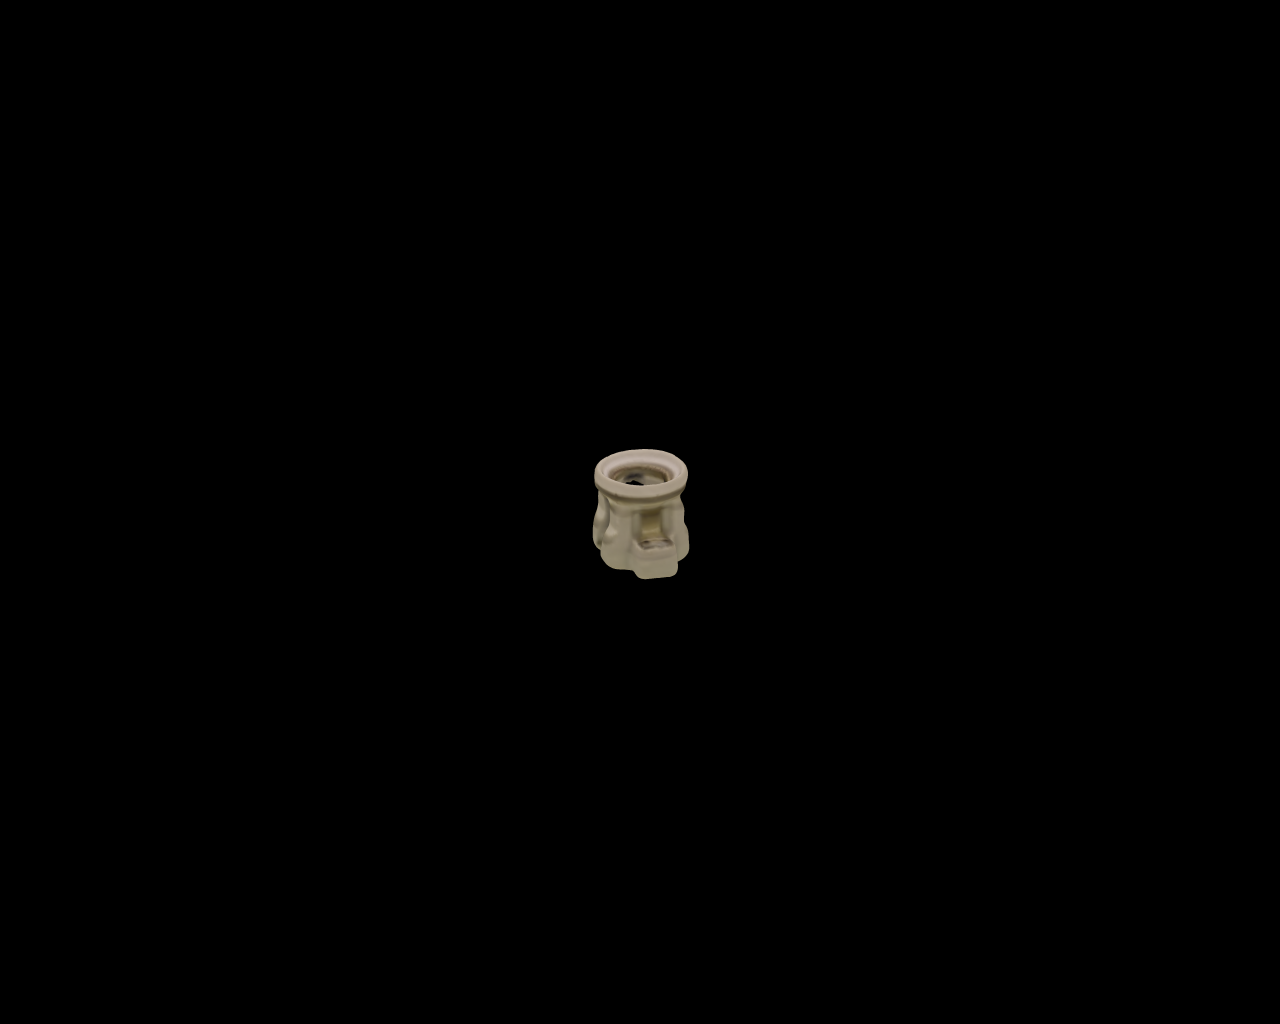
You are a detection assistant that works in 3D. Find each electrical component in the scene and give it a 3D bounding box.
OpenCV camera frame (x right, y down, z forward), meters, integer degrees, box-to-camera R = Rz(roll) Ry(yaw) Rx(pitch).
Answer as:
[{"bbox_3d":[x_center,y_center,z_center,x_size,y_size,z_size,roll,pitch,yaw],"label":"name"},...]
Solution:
[{"bbox_3d":[0.001,-0.003,0.650,0.058,0.056,0.078,-7,27,-14],"label":"electrical component"}]
